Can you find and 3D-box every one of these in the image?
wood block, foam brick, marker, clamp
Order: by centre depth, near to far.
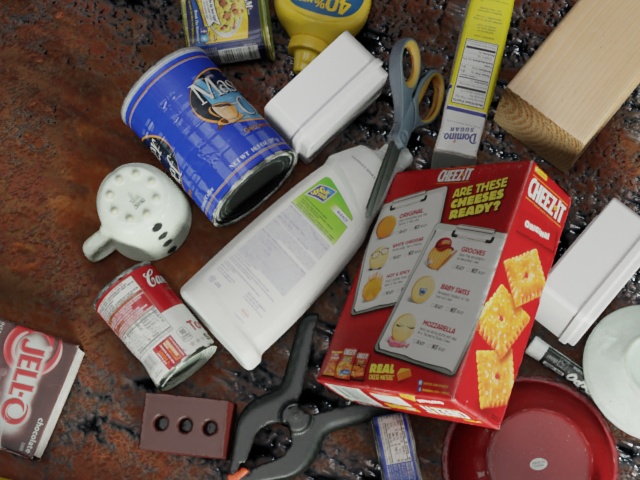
[{"bbox_3d":[-0.118,0.169,0.964,0.078,0.051,0.053,4,76,3],"label":"foam brick"},{"bbox_3d":[-0.011,0.164,0.968,0.120,0.039,0.171,34,79,13],"label":"clamp"},{"bbox_3d":[0.243,0.130,0.976,0.121,0.020,0.020,35,79,10],"label":"marker"},{"bbox_3d":[0.267,-0.178,1.017,0.091,0.090,0.206,38,80,10],"label":"wood block"}]

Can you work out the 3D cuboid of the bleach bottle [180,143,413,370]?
[{"bbox_3d":[-0.007,0.001,0.998,0.250,0.068,0.102,-41,81,-11],"label":"bleach bottle"}]

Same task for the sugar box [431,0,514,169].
[{"bbox_3d":[0.144,-0.147,1.013,0.048,0.093,0.176,11,77,6],"label":"sugar box"}]

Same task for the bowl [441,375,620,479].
[{"bbox_3d":[0.190,0.197,0.943,0.162,0.055,0.162,-1,76,3],"label":"bowl"}]

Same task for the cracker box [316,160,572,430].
[{"bbox_3d":[0.107,0.044,0.914,0.072,0.164,0.213,35,68,-34],"label":"cracker box"}]

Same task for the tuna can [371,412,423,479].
[{"bbox_3d":[0.068,0.194,0.932,0.034,0.086,0.086,-11,75,1],"label":"tuna can"}]

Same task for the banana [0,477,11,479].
[{"bbox_3d":[-0.329,0.250,0.959,0.198,0.037,0.069,-6,75,1],"label":"banana"}]

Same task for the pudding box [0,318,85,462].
[{"bbox_3d":[-0.280,0.137,0.985,0.090,0.039,0.113,17,77,7],"label":"pudding box"}]

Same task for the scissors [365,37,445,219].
[{"bbox_3d":[0.068,-0.114,0.981,0.016,0.096,0.201,-6,32,35],"label":"scissors"}]

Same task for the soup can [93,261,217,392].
[{"bbox_3d":[-0.151,0.080,0.979,0.068,0.068,0.102,-39,78,-8],"label":"soup can"}]

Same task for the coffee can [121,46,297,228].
[{"bbox_3d":[-0.104,-0.097,1.004,0.102,0.103,0.140,-40,78,-8],"label":"coffee can"}]

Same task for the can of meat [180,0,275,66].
[{"bbox_3d":[-0.092,-0.224,1.061,0.084,0.057,0.102,-8,75,2],"label":"can of meat"}]

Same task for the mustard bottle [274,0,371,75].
[{"bbox_3d":[0.006,-0.252,1.063,0.096,0.058,0.191,15,77,-1],"label":"mustard bottle"}]
